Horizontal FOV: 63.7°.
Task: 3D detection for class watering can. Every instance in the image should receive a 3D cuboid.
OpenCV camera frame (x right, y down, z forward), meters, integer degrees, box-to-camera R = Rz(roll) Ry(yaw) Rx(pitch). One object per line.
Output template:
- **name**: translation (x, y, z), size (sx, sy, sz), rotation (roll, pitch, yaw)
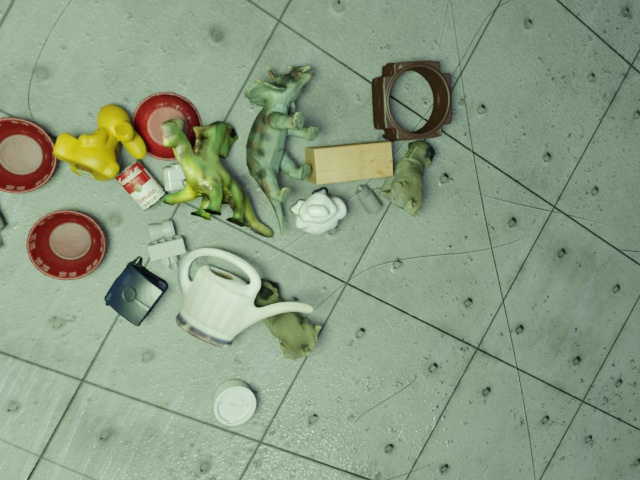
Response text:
- **watering can**: translation (-0.206, 0.163, 1.248), size (0.349, 0.104, 0.223), rotation (28, 98, 9)

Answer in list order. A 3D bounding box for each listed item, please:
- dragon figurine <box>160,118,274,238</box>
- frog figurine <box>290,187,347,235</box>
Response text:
- **dragon figurine**: translation (-0.226, -0.160, 1.201), size (0.407, 0.122, 0.245), rotation (24, 69, -56)
- **frog figurine**: translation (0.004, -0.065, 1.286), size (0.138, 0.161, 0.121), rotation (-12, 106, -15)
